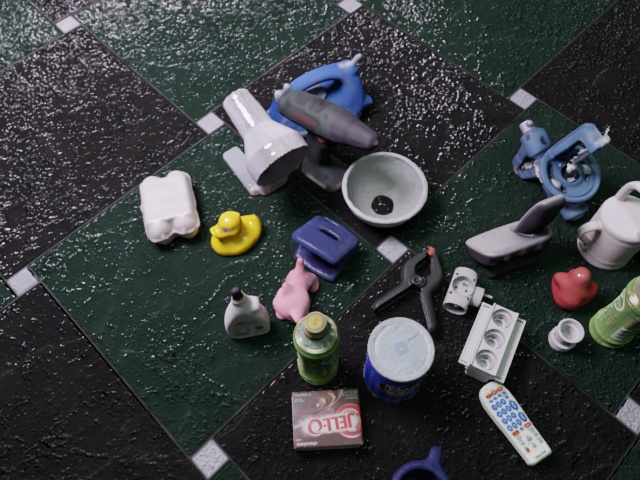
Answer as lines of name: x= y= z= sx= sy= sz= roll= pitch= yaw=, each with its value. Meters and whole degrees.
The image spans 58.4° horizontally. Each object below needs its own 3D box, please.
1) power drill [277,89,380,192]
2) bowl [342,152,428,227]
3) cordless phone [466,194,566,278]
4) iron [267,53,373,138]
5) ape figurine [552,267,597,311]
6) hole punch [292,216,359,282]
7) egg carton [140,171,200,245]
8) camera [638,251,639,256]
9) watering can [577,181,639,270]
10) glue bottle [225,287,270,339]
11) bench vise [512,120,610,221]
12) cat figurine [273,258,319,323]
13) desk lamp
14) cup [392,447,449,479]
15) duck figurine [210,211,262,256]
power drill: x=0.017 y=-0.189 z=1.111 sx=0.229 sy=0.208 sz=0.076 roll=36 pitch=67 yaw=18
bowl: x=0.126 y=-0.087 z=1.130 sx=0.167 sy=0.075 sz=0.167 roll=0 pitch=61 yaw=0
cordless phone: x=0.353 y=-0.020 z=1.029 sx=0.148 sy=0.185 sz=0.094 roll=-21 pitch=63 yaw=-11
iron: x=-0.018 y=-0.306 z=1.214 sx=0.258 sy=0.141 sz=0.118 roll=-23 pitch=63 yaw=-12
ape figurine: x=0.459 y=0.080 z=1.027 sx=0.077 sy=0.092 sz=0.076 roll=36 pitch=67 yaw=19
hole punch: x=0.010 y=0.004 z=1.072 sx=0.108 sy=0.091 sz=0.101 roll=31 pitch=66 yaw=16
egg carton: x=-0.296 y=-0.065 z=1.124 sx=0.107 sy=0.069 sz=0.150 roll=-15 pitch=62 yaw=-8
camera: x=0.661 y=-0.021 z=1.076 sx=0.137 sy=0.101 sz=0.143 roll=-29 pitch=65 yaw=-15
watering can: x=0.555 y=-0.035 z=1.031 sx=0.173 sy=0.194 sz=0.100 roll=-29 pitch=65 yaw=-14
glue bottle: x=-0.128 y=0.118 z=0.963 sx=0.078 sy=0.173 sz=0.037 roll=-8 pitch=61 yaw=-4
bench vise: x=0.450 y=-0.159 z=1.085 sx=0.122 sy=0.220 sz=0.207 roll=-41 pitch=68 yaw=-19
cat figurine: x=-0.044 y=0.093 z=1.008 sx=0.067 sy=0.118 sz=0.128 roll=10 pitch=62 yaw=6
desk lamp: x=-0.115 y=-0.175 z=1.101 sx=0.118 sy=0.214 sz=0.203 roll=-33 pitch=66 yaw=-16
cup: x=0.152 y=0.374 z=0.865 sx=0.091 sy=0.095 sz=0.118 roll=21 pitch=63 yaw=12
duck figurine: x=-0.163 y=-0.024 z=1.091 sx=0.105 sy=0.086 sz=0.077 roll=-28 pitch=64 yaw=-14
